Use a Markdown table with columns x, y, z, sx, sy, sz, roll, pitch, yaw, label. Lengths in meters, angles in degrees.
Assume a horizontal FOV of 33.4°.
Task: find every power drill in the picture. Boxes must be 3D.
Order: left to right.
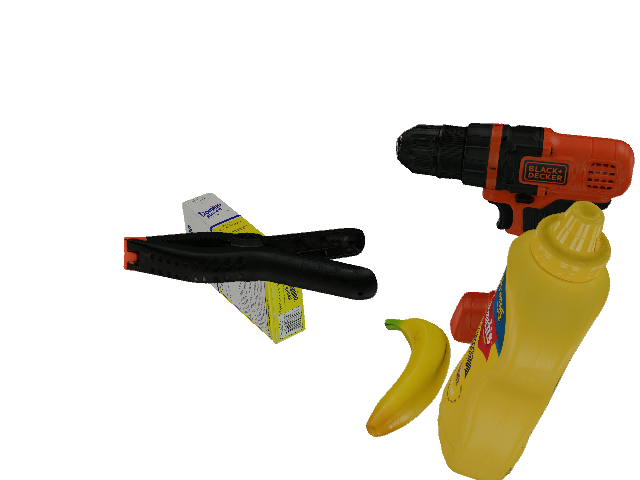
| x | y | z | sx | sy | sz | roll | pitch | yaw | label |
| --- | --- | --- | --- | --- | --- | --- | --- | --- | --- |
| 0.149 | -0.004 | 0.868 | 0.184 | 0.188 | 0.057 | 7 | 28 | 12 | power drill |

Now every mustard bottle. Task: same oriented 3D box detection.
| x | y | z | sx | sy | sz | roll | pitch | yaw | label |
| --- | --- | --- | --- | --- | --- | --- | --- | --- | --- |
| 0.120 | 0.051 | 0.615 | 0.058 | 0.192 | 0.096 | 19 | 44 | 4 | mustard bottle |

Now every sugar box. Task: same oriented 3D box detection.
| x | y | z | sx | sy | sz | roll | pitch | yaw | label |
| --- | --- | --- | --- | --- | --- | --- | --- | --- | --- |
| -0.084 | 0.026 | 1.151 | 0.048 | 0.093 | 0.176 | -23 | 41 | -25 | sugar box |

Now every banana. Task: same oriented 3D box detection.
| x | y | z | sx | sy | sz | roll | pitch | yaw | label |
| --- | --- | --- | --- | --- | --- | --- | --- | --- | --- |
| 0.088 | 0.122 | 1.003 | 0.070 | 0.037 | 0.197 | -22 | 18 | 18 | banana |

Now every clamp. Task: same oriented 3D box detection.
| x | y | z | sx | sy | sz | roll | pitch | yaw | label |
| --- | --- | --- | --- | --- | --- | --- | --- | --- | --- |
| -0.054 | 0.016 | 0.864 | 0.210 | 0.036 | 0.164 | 1 | 12 | -8 | clamp |
